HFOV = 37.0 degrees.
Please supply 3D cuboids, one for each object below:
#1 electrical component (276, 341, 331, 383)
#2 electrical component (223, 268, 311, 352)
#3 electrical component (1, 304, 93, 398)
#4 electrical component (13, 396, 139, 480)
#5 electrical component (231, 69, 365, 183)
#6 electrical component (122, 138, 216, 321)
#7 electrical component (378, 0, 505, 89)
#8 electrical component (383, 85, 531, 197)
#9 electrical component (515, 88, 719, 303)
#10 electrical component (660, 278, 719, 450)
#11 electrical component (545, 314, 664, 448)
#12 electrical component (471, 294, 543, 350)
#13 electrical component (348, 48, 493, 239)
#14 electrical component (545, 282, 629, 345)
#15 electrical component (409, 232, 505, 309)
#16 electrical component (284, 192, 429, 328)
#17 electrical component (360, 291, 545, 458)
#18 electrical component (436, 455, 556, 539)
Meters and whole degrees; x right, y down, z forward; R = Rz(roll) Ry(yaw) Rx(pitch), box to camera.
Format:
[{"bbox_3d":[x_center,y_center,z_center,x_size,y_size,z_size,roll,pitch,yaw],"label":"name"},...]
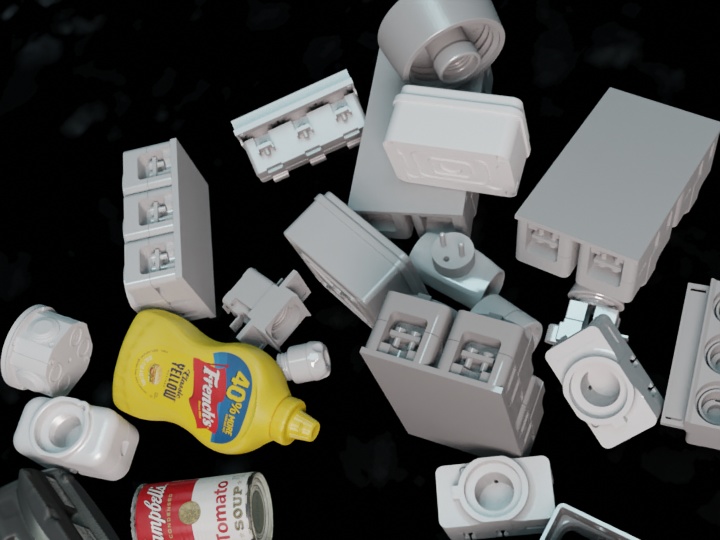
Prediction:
[{"bbox_3d":[-0.059,0.084,0.955,0.061,0.035,0.035,-13,61,11],"label":"electrical component"},{"bbox_3d":[-0.087,0.034,0.983,0.064,0.042,0.081,33,75,28],"label":"electrical component"},{"bbox_3d":[-0.289,0.076,0.993,0.051,0.080,0.080,17,69,16],"label":"electrical component"},{"bbox_3d":[-0.255,0.148,0.958,0.095,0.059,0.053,7,66,18],"label":"electrical component"},{"bbox_3d":[-0.054,-0.137,1.048,0.121,0.078,0.063,-24,82,2],"label":"electrical component"},{"bbox_3d":[-0.184,-0.033,1.015,0.062,0.089,0.150,-12,61,8],"label":"electrical component"},{"bbox_3d":[0.077,-0.201,0.954,0.108,0.108,0.060,-25,66,1],"label":"electrical component"},{"bbox_3d":[0.084,-0.111,0.921,0.113,0.078,0.057,10,70,19],"label":"electrical component"},{"bbox_3d":[0.221,-0.065,0.916,0.105,0.060,0.186,23,54,24],"label":"electrical component"},{"bbox_3d":[0.289,0.077,0.852,0.079,0.063,0.121,10,67,19],"label":"electrical component"},{"bbox_3d":[0.193,0.088,0.850,0.050,0.056,0.089,-34,85,25],"label":"electrical component"},{"bbox_3d":[0.119,0.053,0.914,0.055,0.055,0.047,-44,58,-9],"label":"electrical component"},{"bbox_3d":[0.061,-0.121,1.012,0.105,0.060,0.186,3,65,16],"label":"electrical component"},{"bbox_3d":[0.195,0.042,0.905,0.066,0.048,0.055,13,75,20],"label":"electrical component"},{"bbox_3d":[0.082,-0.007,0.937,0.077,0.079,0.043,29,68,23],"label":"electrical component"},{"bbox_3d":[0.000,0.000,0.940,0.056,0.108,0.109,-46,62,-7],"label":"electrical component"},{"bbox_3d":[0.079,0.085,0.831,0.105,0.186,0.060,15,68,21],"label":"electrical component"},{"bbox_3d":[0.108,0.180,0.851,0.089,0.055,0.050,-8,62,10],"label":"electrical component"}]
